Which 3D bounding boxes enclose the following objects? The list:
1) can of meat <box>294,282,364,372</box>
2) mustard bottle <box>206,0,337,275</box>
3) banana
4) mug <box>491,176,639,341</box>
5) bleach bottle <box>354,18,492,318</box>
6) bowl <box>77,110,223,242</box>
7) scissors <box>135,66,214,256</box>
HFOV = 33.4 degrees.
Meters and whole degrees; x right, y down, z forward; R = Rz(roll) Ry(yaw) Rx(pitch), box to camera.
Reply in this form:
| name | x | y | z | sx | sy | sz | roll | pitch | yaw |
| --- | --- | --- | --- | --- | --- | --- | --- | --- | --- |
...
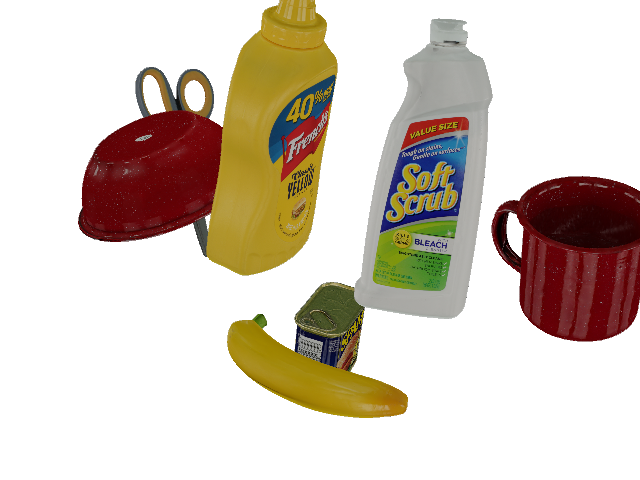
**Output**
| name | x | y | z | sx | sy | sz | roll | pitch | yaw |
| --- | --- | --- | --- | --- | --- | --- | --- | --- | --- |
| can of meat | 0.009 | 0.106 | 1.136 | 0.057 | 0.084 | 0.102 | 16 | 29 | 16 |
| mustard bottle | -0.028 | -0.076 | 0.703 | 0.058 | 0.192 | 0.096 | 25 | 35 | 22 |
| banana | -0.019 | 0.099 | 0.851 | 0.069 | 0.037 | 0.198 | -25 | 33 | -31 |
| mug | 0.168 | 0.010 | 0.731 | 0.117 | 0.081 | 0.093 | 22 | 42 | 32 |
| bleach bottle | 0.090 | -0.063 | 0.916 | 0.103 | 0.251 | 0.068 | 8 | 18 | 13 |
| bowl | -0.138 | -0.064 | 0.897 | 0.162 | 0.055 | 0.162 | -15 | 29 | 8 |
| scissors | -0.128 | -0.093 | 1.120 | 0.096 | 0.202 | 0.016 | -33 | 14 | -33 |
